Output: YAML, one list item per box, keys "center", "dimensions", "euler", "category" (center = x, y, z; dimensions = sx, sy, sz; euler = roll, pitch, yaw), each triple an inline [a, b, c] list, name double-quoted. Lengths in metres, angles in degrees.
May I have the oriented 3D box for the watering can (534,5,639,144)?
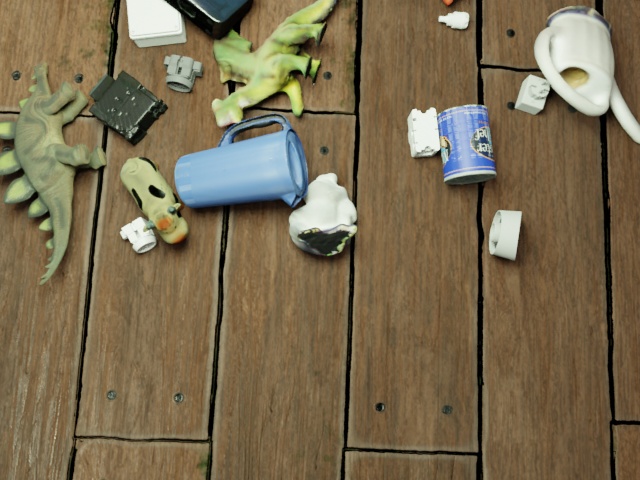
- center: [0.565, -0.344, 1.066]
  dimensions: [0.345, 0.103, 0.228]
  euler: [23, 65, -24]
  category: "watering can"

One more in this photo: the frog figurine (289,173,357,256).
- center: [0.003, -0.052, 1.040]
  dimensions: [0.137, 0.120, 0.163]
  euler: [-16, 48, 5]
  category: "frog figurine"

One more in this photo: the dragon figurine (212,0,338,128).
- center: [-0.112, -0.403, 1.078]
  dimensions: [0.243, 0.120, 0.416]
  euler: [15, 74, 9]
  category: "dragon figurine"
